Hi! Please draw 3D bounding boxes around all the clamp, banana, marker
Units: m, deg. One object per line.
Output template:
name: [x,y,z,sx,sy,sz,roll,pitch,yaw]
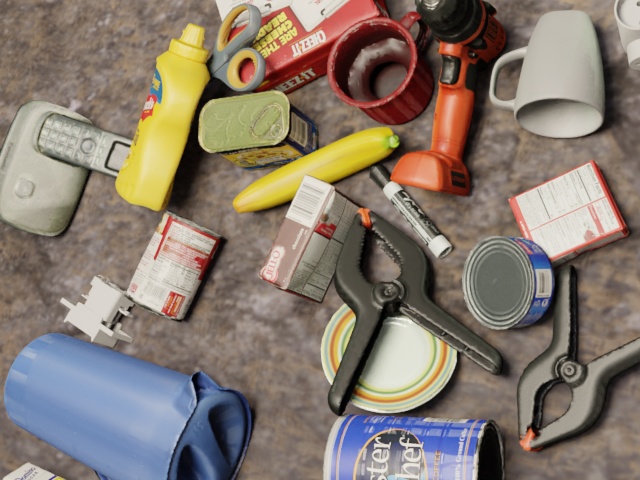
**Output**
clamp: [0.224,0.109,0.962,0.171,0.039,0.120,-50,52,5]
banana: [0.002,-0.075,1.085,0.198,0.069,0.037,-23,85,27]
clamp: [0.059,0.064,1.019,0.164,0.036,0.210,-19,59,-7]
marker: [0.088,-0.031,1.063,0.020,0.020,0.121,-43,65,9]

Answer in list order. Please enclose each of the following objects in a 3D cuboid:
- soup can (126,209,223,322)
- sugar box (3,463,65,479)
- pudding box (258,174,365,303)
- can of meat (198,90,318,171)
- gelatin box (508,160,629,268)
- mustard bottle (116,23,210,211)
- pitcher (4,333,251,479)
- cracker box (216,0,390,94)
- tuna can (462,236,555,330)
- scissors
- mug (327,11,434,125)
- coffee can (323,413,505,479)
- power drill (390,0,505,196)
soup can: [-0.154,0.028,1.129,0.069,0.068,0.102,25,89,26]
sugar box: [-0.250,0.305,1.101,0.176,0.048,0.093,14,112,24]
pudding box: [-0.007,0.001,1.058,0.039,0.090,0.113,26,89,25]
can of meat: [-0.062,-0.111,1.111,0.102,0.083,0.057,-5,76,23]
gelatin box: [0.231,-0.022,0.993,0.089,0.030,0.073,-26,68,18]
mustard bottle: [-0.158,-0.132,1.114,0.058,0.096,0.192,17,103,-18]
pitcher: [-0.202,0.189,1.089,0.243,0.145,0.149,17,73,29]
cracker box: [-0.030,-0.280,1.143,0.164,0.072,0.214,-25,70,19]
tuna can: [0.173,0.039,0.982,0.086,0.033,0.086,-1,89,50]
scissors: [-0.110,-0.165,1.128,0.202,0.016,0.096,-47,56,43]
mug: [0.071,-0.175,1.069,0.093,0.081,0.117,33,92,26]
coffee can: [0.086,0.211,0.962,0.140,0.102,0.103,-2,77,23]
power drill: [0.118,-0.138,0.995,0.057,0.184,0.188,15,94,25]
